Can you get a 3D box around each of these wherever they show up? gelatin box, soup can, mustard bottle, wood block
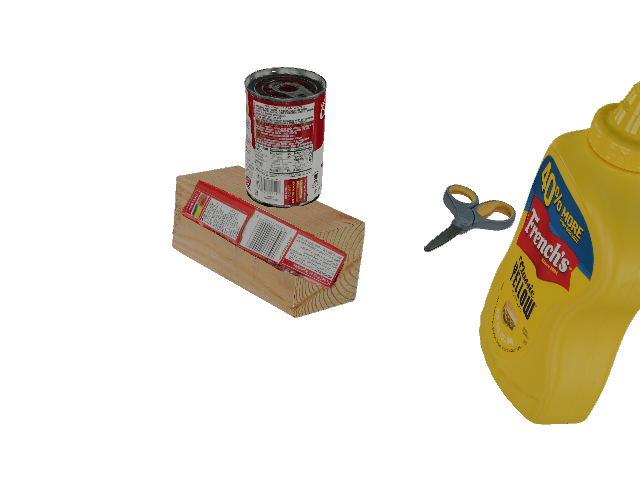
[{"bbox_3d":[-0.037,-0.003,0.707,0.089,0.030,0.073,27,0,-40],"label":"gelatin box"},{"bbox_3d":[-0.030,-0.086,0.902,0.068,0.102,0.068,2,31,-1],"label":"soup can"},{"bbox_3d":[0.137,0.002,0.550,0.058,0.192,0.096,2,42,-13],"label":"mustard bottle"},{"bbox_3d":[-0.060,-0.004,1.135,0.090,0.090,0.206,-13,28,-41],"label":"wood block"}]

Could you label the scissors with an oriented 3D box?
[{"bbox_3d":[0.148,-0.028,1.215,0.201,0.016,0.096,-13,40,-46],"label":"scissors"}]
